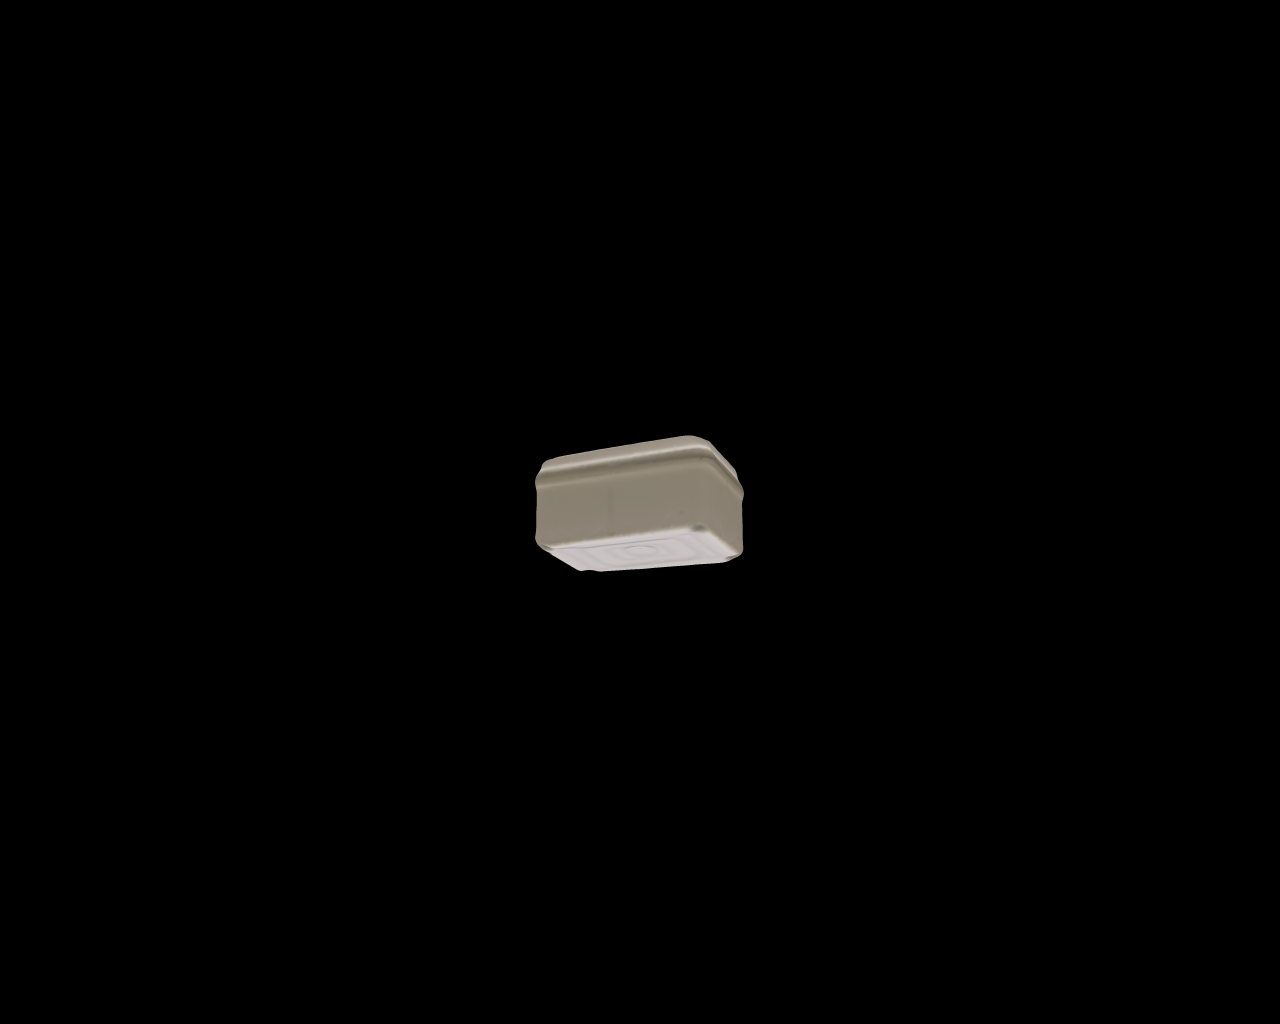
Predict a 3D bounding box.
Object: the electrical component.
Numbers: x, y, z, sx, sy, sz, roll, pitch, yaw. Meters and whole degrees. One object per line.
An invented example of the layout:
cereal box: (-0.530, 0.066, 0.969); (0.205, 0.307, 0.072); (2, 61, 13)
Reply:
electrical component: (0.001, -0.003, 0.650); (0.113, 0.057, 0.078); (-7, -19, 20)
